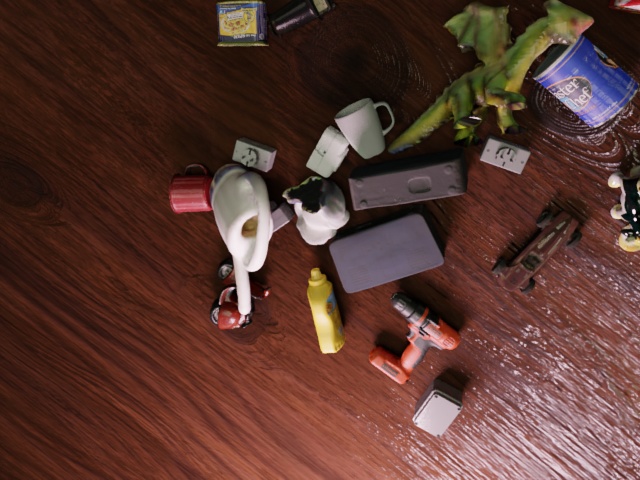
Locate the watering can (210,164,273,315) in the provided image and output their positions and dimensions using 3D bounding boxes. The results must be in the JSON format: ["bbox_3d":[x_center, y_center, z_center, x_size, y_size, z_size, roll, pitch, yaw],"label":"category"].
[{"bbox_3d":[-0.172,-0.015,1.115,0.104,0.339,0.229,-6,45,-27],"label":"watering can"}]

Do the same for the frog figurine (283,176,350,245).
[{"bbox_3d":[0.003,-0.056,1.118,0.138,0.125,0.156,11,-31,31],"label":"frog figurine"}]

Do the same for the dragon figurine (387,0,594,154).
[{"bbox_3d":[0.276,-0.307,0.939,0.122,0.244,0.408,9,-11,-44],"label":"dragon figurine"}]
